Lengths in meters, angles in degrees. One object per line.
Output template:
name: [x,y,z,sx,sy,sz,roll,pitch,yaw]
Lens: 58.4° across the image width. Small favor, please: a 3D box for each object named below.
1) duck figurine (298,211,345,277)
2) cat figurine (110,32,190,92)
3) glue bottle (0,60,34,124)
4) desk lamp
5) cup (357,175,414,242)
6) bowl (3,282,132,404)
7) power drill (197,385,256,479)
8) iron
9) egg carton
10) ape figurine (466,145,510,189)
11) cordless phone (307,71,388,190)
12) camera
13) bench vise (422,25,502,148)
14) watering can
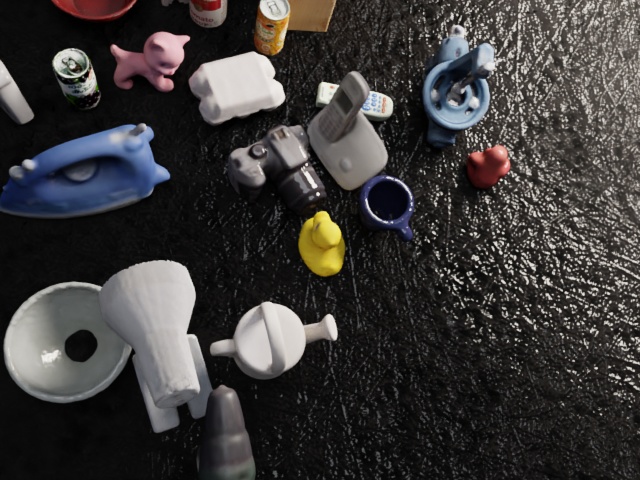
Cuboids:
duck figurine: [0.009,0.003,0.926,0.077,0.086,0.104,-11,76,-14]
cat figurine: [-0.278,-0.302,0.940,0.128,0.117,0.067,-1,74,-11]
glue bottle: [-0.481,-0.242,0.853,0.037,0.173,0.078,-40,85,-19]
desk lamp: [-0.208,0.148,0.773,0.118,0.213,0.203,-18,78,-15]
cup: [0.108,-0.039,0.954,0.092,0.095,0.118,-30,82,-18]
bowl: [-0.350,0.148,0.818,0.167,0.074,0.167,3,73,-10]
power drill: [-0.123,0.310,0.746,0.076,0.208,0.229,-5,75,-12]
iron: [-0.365,-0.108,0.854,0.259,0.141,0.118,-21,79,-16]
egg carton: [-0.142,-0.258,0.980,0.150,0.069,0.107,-21,79,-16]
ape figurine: [0.306,-0.138,1.024,0.078,0.092,0.076,29,71,-2]
cordless phone: [0.057,-0.177,0.936,0.094,0.185,0.147,-34,83,-18]
camera: [-0.060,-0.107,0.936,0.143,0.100,0.137,-30,82,-18]
bench vise: [0.231,-0.291,0.985,0.121,0.219,0.207,-9,76,-13]
watering can: [-0.065,0.138,0.815,0.173,0.194,0.101,-30,82,-18]
